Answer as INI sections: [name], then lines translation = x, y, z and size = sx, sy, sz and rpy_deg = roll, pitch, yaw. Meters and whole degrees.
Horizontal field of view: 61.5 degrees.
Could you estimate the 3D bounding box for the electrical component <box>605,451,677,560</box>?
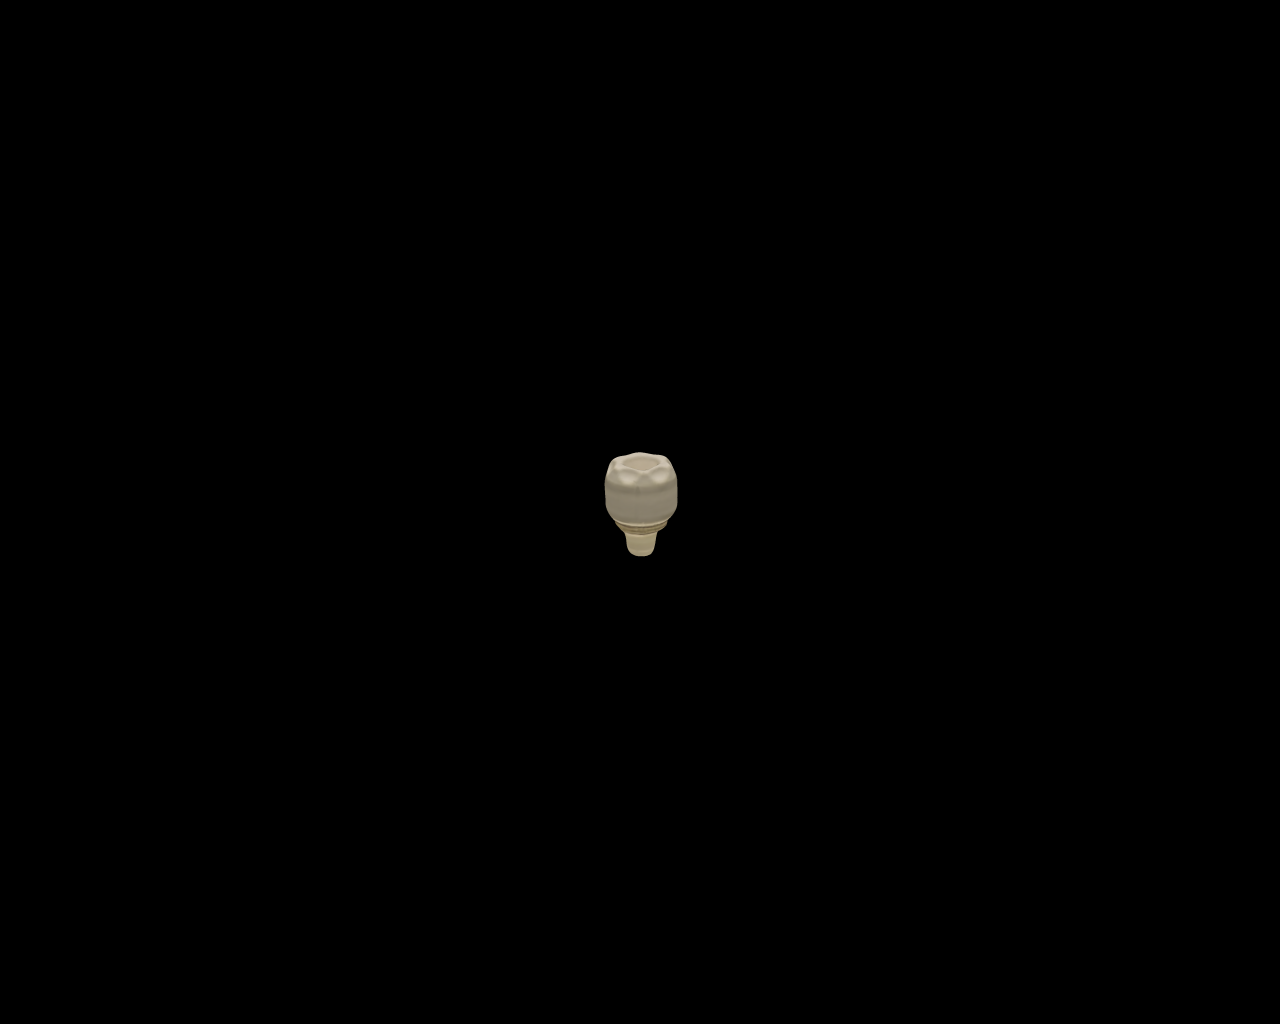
[electrical component]
translation = 0.001, -0.003, 0.650
size = 0.043, 0.062, 0.043
rpy_deg = 0, 22, 0
